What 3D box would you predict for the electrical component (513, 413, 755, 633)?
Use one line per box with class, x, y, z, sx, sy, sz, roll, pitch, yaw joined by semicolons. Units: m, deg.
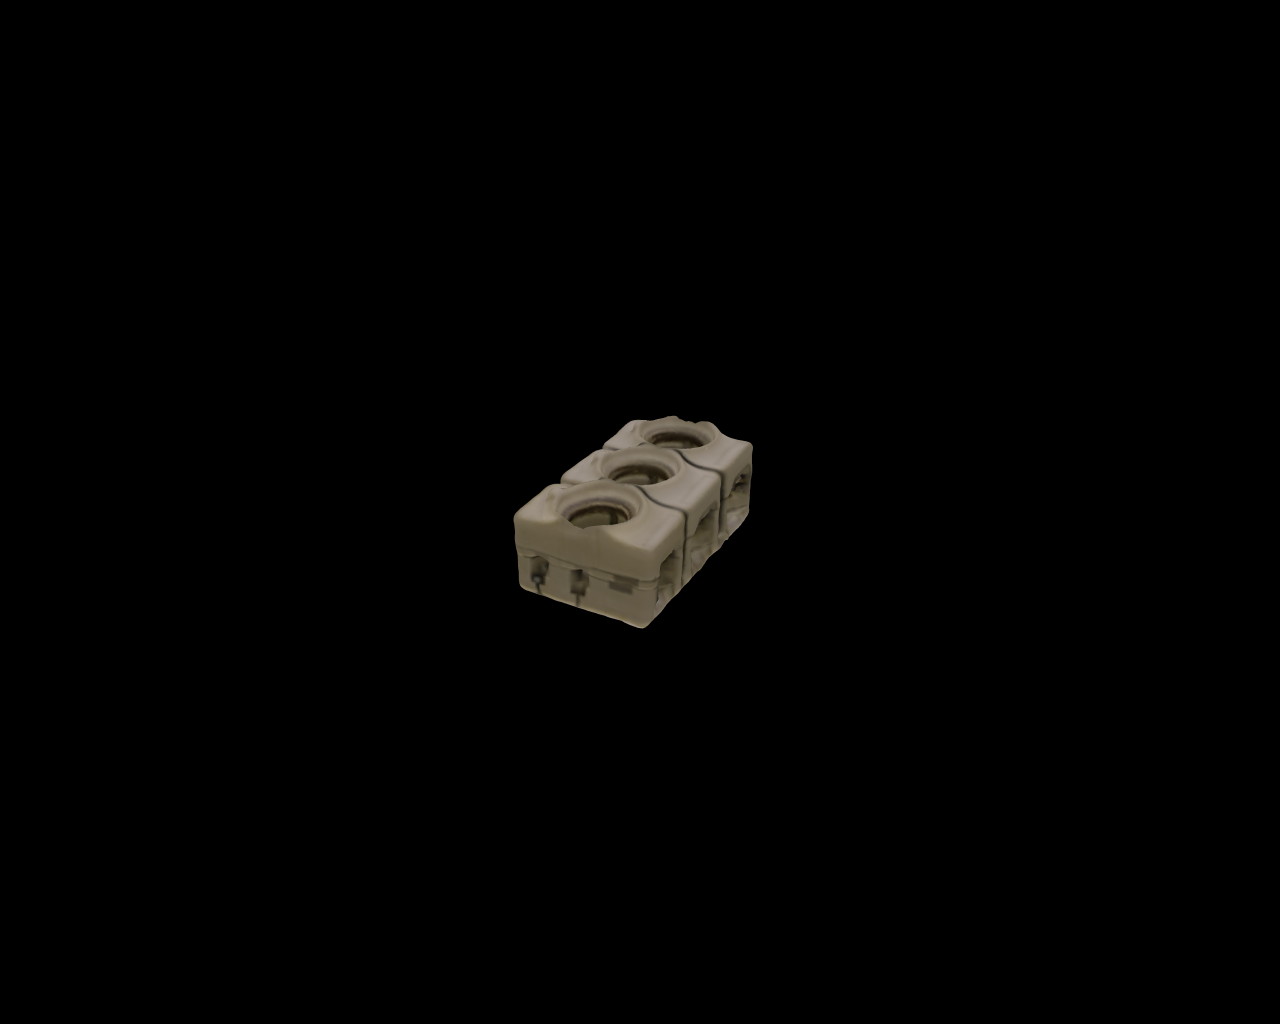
electrical component;0.001;-0.003;0.650;0.089;0.061;0.150;14;32;24
